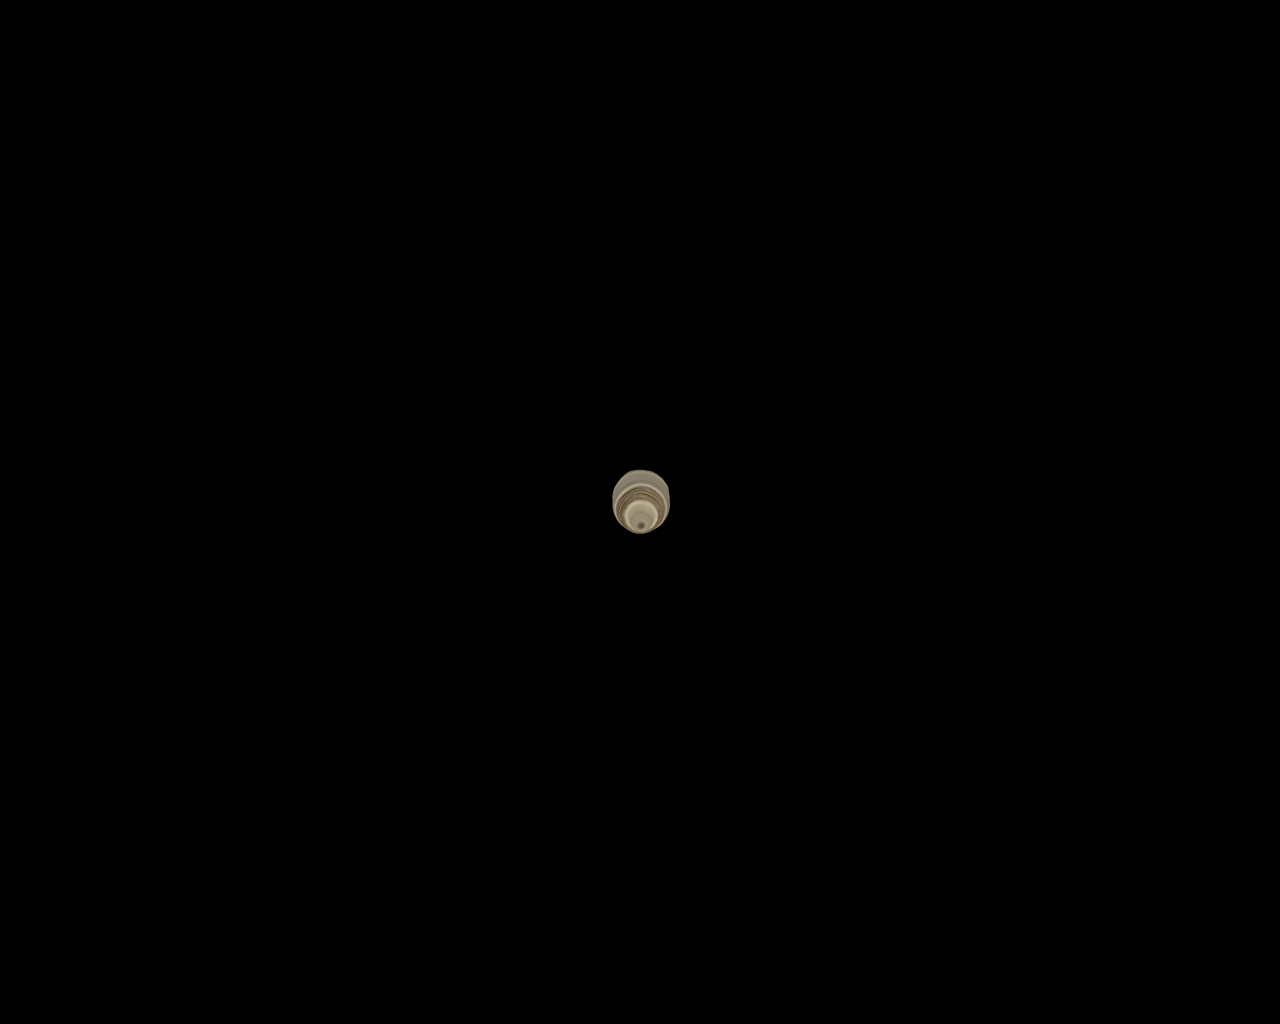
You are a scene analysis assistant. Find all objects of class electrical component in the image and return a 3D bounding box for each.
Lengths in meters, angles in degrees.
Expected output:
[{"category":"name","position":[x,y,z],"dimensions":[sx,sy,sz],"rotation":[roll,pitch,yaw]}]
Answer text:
[{"category":"electrical component","position":[0.001,-0.003,0.650],"dimensions":[0.035,0.035,0.061],"rotation":[0,21,0]}]
